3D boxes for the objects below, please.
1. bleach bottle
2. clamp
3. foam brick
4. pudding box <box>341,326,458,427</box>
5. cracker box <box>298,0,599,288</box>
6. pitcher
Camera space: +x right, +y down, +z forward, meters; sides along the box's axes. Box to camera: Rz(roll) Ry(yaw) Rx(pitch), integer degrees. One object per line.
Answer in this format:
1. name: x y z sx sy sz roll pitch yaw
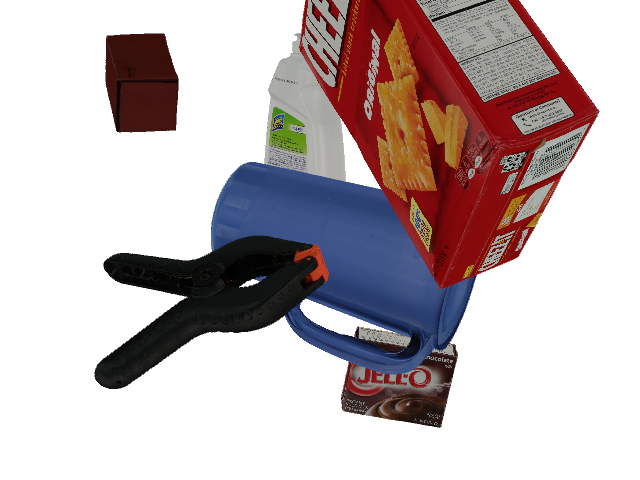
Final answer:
1. bleach bottle: -0.013 -0.091 1.136 0.103 0.251 0.067 16 21 37
2. clamp: -0.081 0.045 0.738 0.172 0.120 0.039 -11 -41 15
3. foam brick: -0.153 -0.135 0.912 0.053 0.051 0.078 -4 41 -16
4. pudding box: 0.085 0.148 1.159 0.113 0.090 0.039 9 22 -2
5. cracker box: 0.064 -0.101 0.661 0.072 0.214 0.164 -22 -24 -17
6. pitcher: 0.020 0.015 0.995 0.243 0.145 0.149 16 20 18
